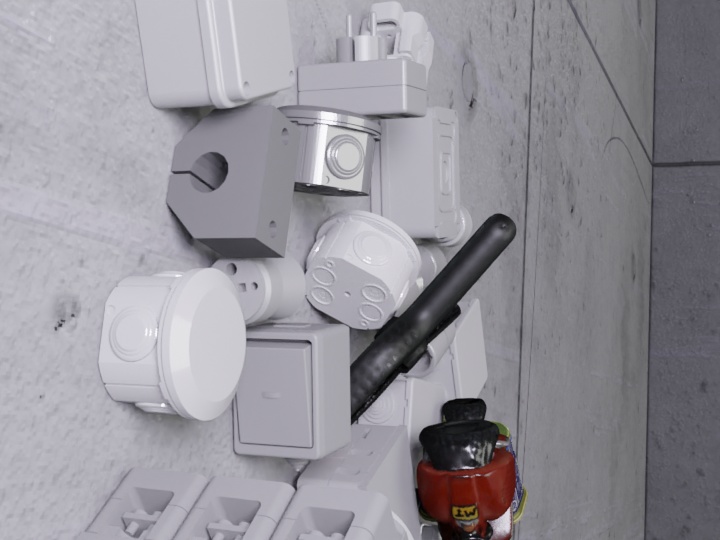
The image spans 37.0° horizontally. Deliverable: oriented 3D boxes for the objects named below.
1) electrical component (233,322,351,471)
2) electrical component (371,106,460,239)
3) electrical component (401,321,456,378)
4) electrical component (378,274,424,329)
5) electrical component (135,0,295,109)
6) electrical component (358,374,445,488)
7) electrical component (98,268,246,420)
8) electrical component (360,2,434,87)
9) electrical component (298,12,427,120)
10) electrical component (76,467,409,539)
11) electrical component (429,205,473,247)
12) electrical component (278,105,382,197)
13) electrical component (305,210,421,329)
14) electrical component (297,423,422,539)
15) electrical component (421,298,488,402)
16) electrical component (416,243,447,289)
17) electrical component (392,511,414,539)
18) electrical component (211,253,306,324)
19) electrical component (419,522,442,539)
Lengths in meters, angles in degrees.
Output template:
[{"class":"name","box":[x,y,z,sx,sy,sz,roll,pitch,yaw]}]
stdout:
[{"class":"electrical component","box":[-0.045,0.083,0.691,0.061,0.062,0.096,-7,97,-68]},{"class":"electrical component","box":[0.048,-0.083,0.925,0.078,0.057,0.113,-12,101,-68]},{"class":"electrical component","box":[0.050,0.061,0.938,0.047,0.055,0.055,-54,139,-50]},{"class":"electrical component","box":[0.026,0.022,0.892,0.081,0.043,0.043,-14,103,-67]},{"class":"electrical component","box":[-0.081,-0.150,0.605,0.078,0.057,0.113,-36,124,-63]},{"class":"electrical component","box":[0.034,0.137,0.903,0.100,0.048,0.099,26,66,-66]},{"class":"electrical component","box":[-0.098,0.039,0.574,0.080,0.051,0.080,0,90,-68]},{"class":"electrical component","box":[0.028,-0.170,0.878,0.078,0.058,0.057,53,40,-56]},{"class":"electrical component","box":[0.002,-0.147,0.776,0.047,0.083,0.075,-9,99,-68]},{"class":"electrical component","box":[-0.054,0.155,0.551,0.061,0.150,0.089,-58,142,-50]},{"class":"electrical component","box":[0.080,-0.044,1.026,0.062,0.043,0.043,0,90,-67]},{"class":"electrical component","box":[-0.027,-0.078,0.712,0.080,0.080,0.051,10,86,-68]},{"class":"electrical component","box":[0.000,0.000,0.780,0.051,0.080,0.080,-63,146,-38]},{"class":"electrical component","box":[0.001,0.201,0.805,0.089,0.062,0.150,-46,132,-60]},{"class":"electrical component","box":[0.084,0.083,1.029,0.099,0.048,0.099,-48,133,-59]},{"class":"electrical component","box":[0.060,-0.004,0.978,0.078,0.040,0.040,-10,100,-68]},{"class":"electrical component","box":[-0.012,0.199,0.720,0.060,0.108,0.108,-55,140,-64]},{"class":"electrical component","box":[-0.065,0.010,0.665,0.055,0.045,0.045,-4,94,-68]},{"class":"electrical component","box":[0.068,0.277,0.922,0.109,0.056,0.108,21,68,-33]}]
